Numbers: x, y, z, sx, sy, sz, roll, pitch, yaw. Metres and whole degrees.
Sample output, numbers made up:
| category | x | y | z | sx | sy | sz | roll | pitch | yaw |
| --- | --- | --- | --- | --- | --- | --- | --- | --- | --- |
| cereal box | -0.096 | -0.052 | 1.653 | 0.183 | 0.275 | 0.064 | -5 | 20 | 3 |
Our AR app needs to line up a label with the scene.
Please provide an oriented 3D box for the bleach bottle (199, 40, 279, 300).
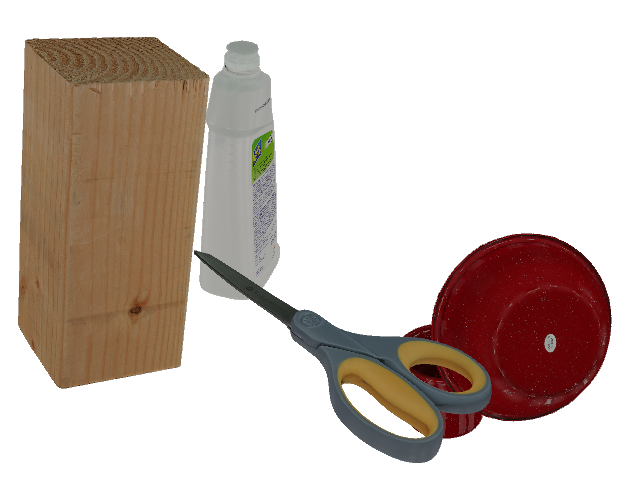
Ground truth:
| category | x | y | z | sx | sy | sz | roll | pitch | yaw |
| --- | --- | --- | --- | --- | --- | --- | --- | --- | --- |
| bleach bottle | -0.074 | -0.070 | 1.007 | 0.068 | 0.251 | 0.102 | 12 | 35 | 11 |

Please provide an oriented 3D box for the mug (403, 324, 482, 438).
| category | x | y | z | sx | sy | sz | roll | pitch | yaw |
| --- | --- | --- | --- | --- | --- | --- | --- | --- | --- |
| mug | 0.130 | 0.137 | 1.072 | 0.093 | 0.081 | 0.117 | 21 | 39 | 34 |

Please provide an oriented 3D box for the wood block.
| category | x | y | z | sx | sy | sz | roll | pitch | yaw |
| --- | --- | --- | --- | --- | --- | --- | --- | --- | --- |
| wood block | -0.139 | -0.020 | 0.693 | 0.090 | 0.206 | 0.090 | -7 | 30 | -31 |

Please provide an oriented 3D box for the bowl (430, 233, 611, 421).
| category | x | y | z | sx | sy | sz | roll | pitch | yaw |
| --- | --- | --- | --- | --- | --- | --- | --- | --- | --- |
| bowl | 0.175 | 0.077 | 0.872 | 0.162 | 0.162 | 0.055 | 0 | 8 | -12 |

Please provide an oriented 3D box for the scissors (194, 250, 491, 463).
| category | x | y | z | sx | sy | sz | roll | pitch | yaw |
| --- | --- | --- | --- | --- | --- | --- | --- | --- | --- |
| scissors | 0.014 | 0.049 | 0.586 | 0.096 | 0.016 | 0.202 | -10 | 35 | -29 |
